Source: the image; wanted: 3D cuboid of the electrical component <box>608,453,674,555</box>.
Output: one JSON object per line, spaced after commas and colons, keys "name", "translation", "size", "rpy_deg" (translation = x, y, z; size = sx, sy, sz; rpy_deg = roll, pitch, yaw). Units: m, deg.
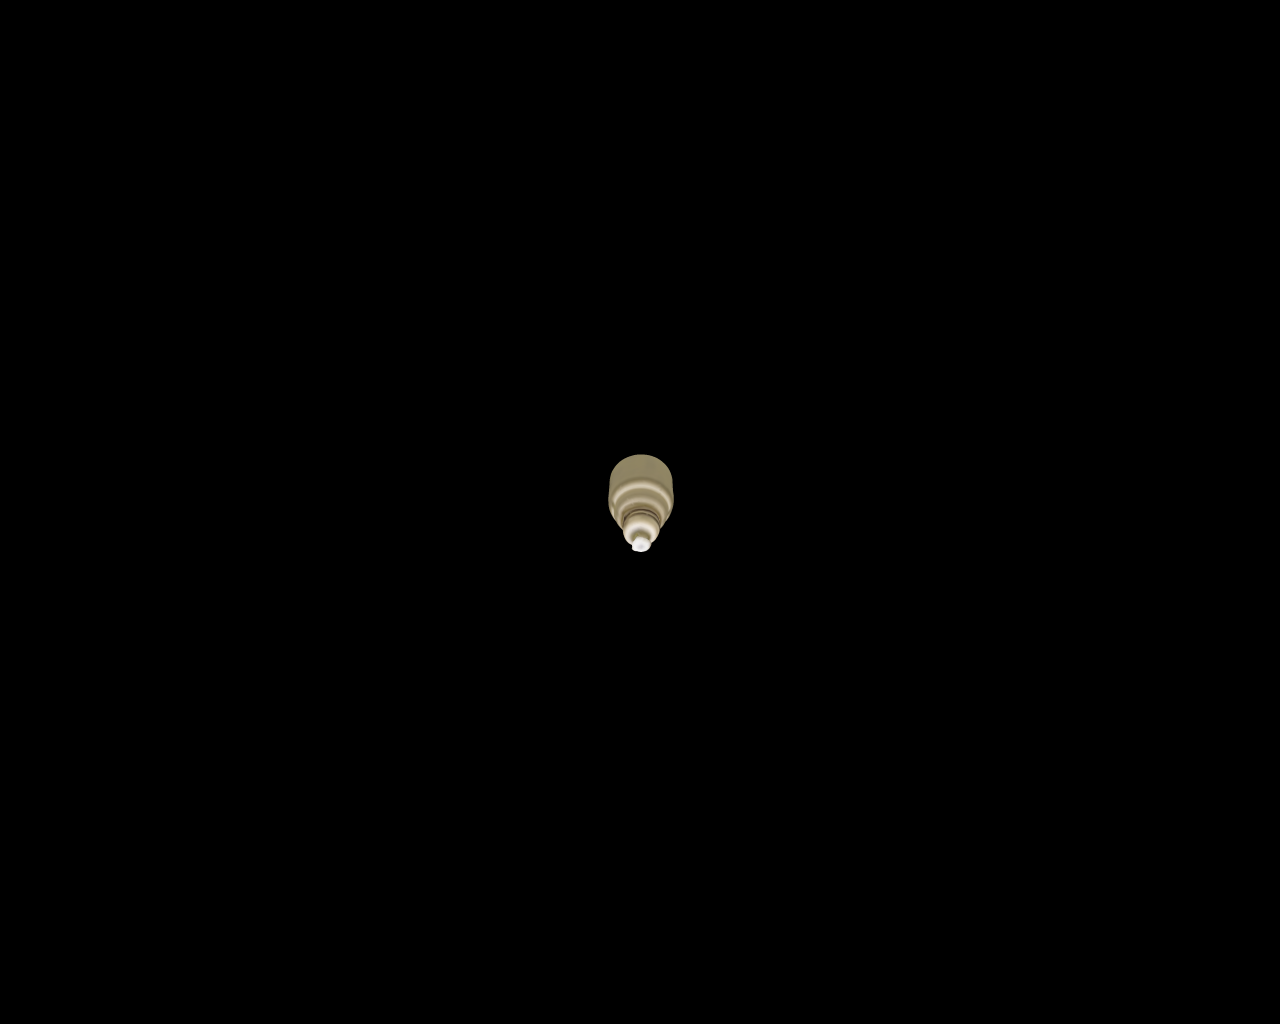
{"name": "electrical component", "translation": [0.001, -0.003, 0.650], "size": [0.040, 0.040, 0.078], "rpy_deg": [0, 35, 0]}
